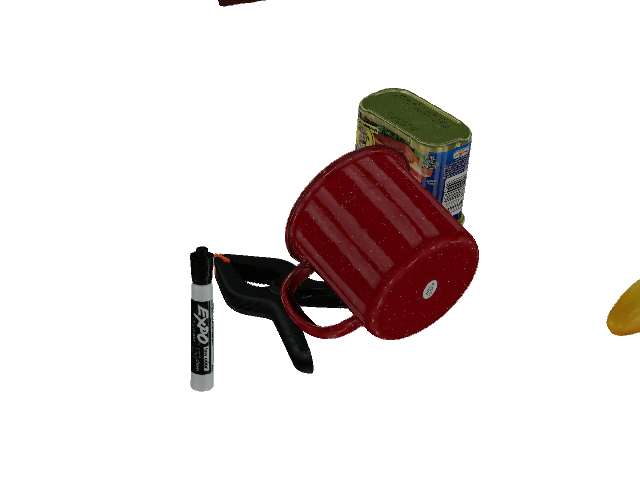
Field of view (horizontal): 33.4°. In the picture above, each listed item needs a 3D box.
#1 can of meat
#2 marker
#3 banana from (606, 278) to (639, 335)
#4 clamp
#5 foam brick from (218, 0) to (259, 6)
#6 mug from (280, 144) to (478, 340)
[{"bbox_3d":[0.071,-0.063,0.849,0.057,0.084,0.102,-23,43,-32],"label":"can of meat"},{"bbox_3d":[-0.094,0.063,0.850,0.020,0.121,0.020,2,20,-1],"label":"marker"},{"bbox_3d":[0.292,0.032,0.742,0.198,0.037,0.069,-3,33,0],"label":"banana"},{"bbox_3d":[-0.039,0.065,1.124,0.210,0.036,0.164,19,34,27],"label":"clamp"},{"bbox_3d":[-0.072,-0.255,0.947,0.053,0.051,0.078,-7,-40,7],"label":"foam brick"},{"bbox_3d":[0.030,0.012,0.630,0.117,0.082,0.093,-38,-33,-4],"label":"mug"}]
